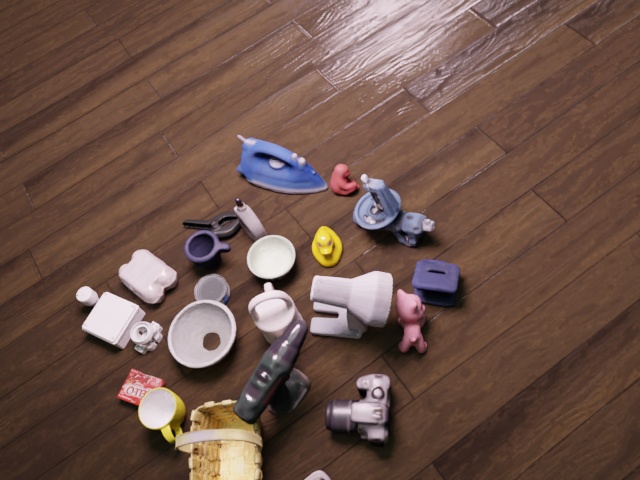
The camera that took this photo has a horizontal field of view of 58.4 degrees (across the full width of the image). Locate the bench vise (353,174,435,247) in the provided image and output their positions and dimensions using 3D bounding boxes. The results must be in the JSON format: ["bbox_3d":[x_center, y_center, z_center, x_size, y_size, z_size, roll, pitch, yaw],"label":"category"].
[{"bbox_3d":[0.173,-0.084,1.374,0.207,0.220,0.121,2,62,11],"label":"bench vise"}]

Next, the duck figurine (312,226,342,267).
[{"bbox_3d":[0.013,0.005,1.432,0.077,0.086,0.104,-11,61,4],"label":"duck figurine"}]

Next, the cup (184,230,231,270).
[{"bbox_3d":[-0.275,0.034,1.463,0.117,0.095,0.091,-2,62,9],"label":"cup"}]

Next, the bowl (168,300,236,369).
[{"bbox_3d":[-0.271,0.233,1.366,0.167,0.075,0.167,-4,61,8],"label":"bowl"}]

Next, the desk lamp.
[{"bbox_3d":[0.065,0.144,1.274,0.203,0.214,0.118,2,62,11],"label":"desk lamp"}]

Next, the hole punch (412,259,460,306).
[{"bbox_3d":[0.269,0.090,1.337,0.108,0.091,0.101,7,63,14],"label":"hole punch"}]

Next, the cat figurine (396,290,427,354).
[{"bbox_3d":[0.204,0.179,1.285,0.067,0.118,0.128,-5,61,8],"label":"cat figurine"}]

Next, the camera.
[{"bbox_3d":[0.082,0.358,1.220,0.136,0.101,0.143,0,62,10],"label":"camera"}]

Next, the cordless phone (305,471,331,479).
[{"bbox_3d":[-0.038,0.514,1.108,0.148,0.185,0.094,-42,63,-13],"label":"cordless phone"}]

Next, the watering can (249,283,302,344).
[{"bbox_3d":[-0.098,0.173,1.298,0.101,0.194,0.172,-38,62,-11],"label":"watering can"}]

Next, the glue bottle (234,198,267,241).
[{"bbox_3d":[-0.187,-0.059,1.452,0.078,0.173,0.037,38,74,26],"label":"glue bottle"}]

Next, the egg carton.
[{"bbox_3d":[-0.444,0.094,1.475,0.150,0.069,0.107,31,71,23],"label":"egg carton"}]

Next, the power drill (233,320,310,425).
[{"bbox_3d":[-0.086,0.294,1.223,0.075,0.209,0.230,29,70,23],"label":"power drill"}]

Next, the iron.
[{"bbox_3d":[-0.105,-0.210,1.537,0.257,0.142,0.119,17,66,19],"label":"iron"}]

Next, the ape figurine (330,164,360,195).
[{"bbox_3d":[0.061,-0.165,1.512,0.076,0.092,0.077,-16,60,2],"label":"ape figurine"}]
